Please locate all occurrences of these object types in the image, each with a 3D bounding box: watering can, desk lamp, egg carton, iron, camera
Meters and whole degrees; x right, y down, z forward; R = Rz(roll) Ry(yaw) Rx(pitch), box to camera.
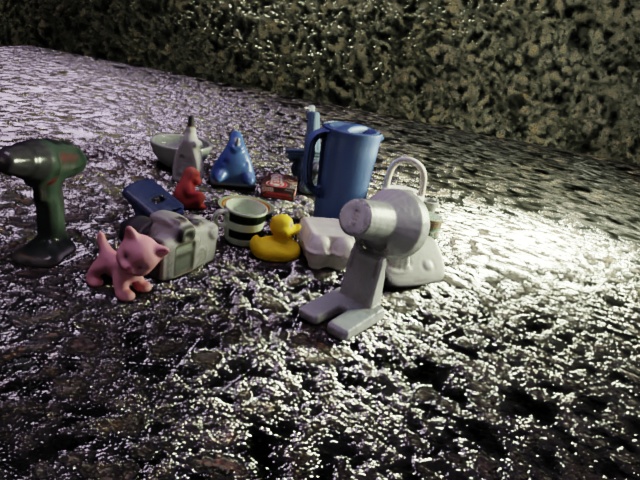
[{"bbox_3d":[0.184,-0.089,1.289,0.101,0.194,0.172,7,22,-6],"label":"watering can"},{"bbox_3d":[0.079,0.026,0.930,0.117,0.213,0.204,23,25,29],"label":"desk lamp"},{"bbox_3d":[0.011,0.004,1.150,0.107,0.069,0.150,3,23,-17],"label":"egg carton"},{"bbox_3d":[-0.230,-0.230,1.531,0.119,0.141,0.258,4,22,-13],"label":"iron"},{"bbox_3d":[-0.273,-0.009,1.016,0.136,0.101,0.143,20,24,24],"label":"camera"}]

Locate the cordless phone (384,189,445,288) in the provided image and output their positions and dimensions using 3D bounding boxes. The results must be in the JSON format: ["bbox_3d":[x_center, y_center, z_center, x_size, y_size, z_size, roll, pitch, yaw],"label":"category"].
[{"bbox_3d":[0.179,-0.005,1.088,0.148,0.185,0.093,-4,26,-32],"label":"cordless phone"}]

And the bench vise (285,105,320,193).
[{"bbox_3d":[-0.013,-0.246,1.558,0.122,0.220,0.206,-6,26,-34],"label":"bench vise"}]

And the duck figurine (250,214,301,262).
[{"bbox_3d":[-0.083,-0.009,1.118,0.105,0.086,0.077,-1,24,-25],"label":"duck figurine"}]

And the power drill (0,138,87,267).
[{"bbox_3d":[-0.454,-0.068,0.938,0.075,0.208,0.229,9,22,-1],"label":"power drill"}]

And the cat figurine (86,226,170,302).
[{"bbox_3d":[-0.300,0.026,0.892,0.127,0.118,0.067,19,23,21],"label":"cat figurine"}]

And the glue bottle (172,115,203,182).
[{"bbox_3d":[-0.326,-0.226,1.435,0.078,0.173,0.037,16,22,15],"label":"glue bottle"}]

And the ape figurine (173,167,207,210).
[{"bbox_3d":[-0.292,-0.120,1.295,0.076,0.092,0.077,3,22,-16],"label":"ape figurine"}]

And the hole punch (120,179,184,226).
[{"bbox_3d":[-0.330,-0.066,1.146,0.101,0.091,0.109,15,22,13],"label":"hole punch"}]

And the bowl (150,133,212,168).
[{"bbox_3d":[-0.381,-0.235,1.568,0.167,0.075,0.167,9,22,-3],"label":"bowl"}]
